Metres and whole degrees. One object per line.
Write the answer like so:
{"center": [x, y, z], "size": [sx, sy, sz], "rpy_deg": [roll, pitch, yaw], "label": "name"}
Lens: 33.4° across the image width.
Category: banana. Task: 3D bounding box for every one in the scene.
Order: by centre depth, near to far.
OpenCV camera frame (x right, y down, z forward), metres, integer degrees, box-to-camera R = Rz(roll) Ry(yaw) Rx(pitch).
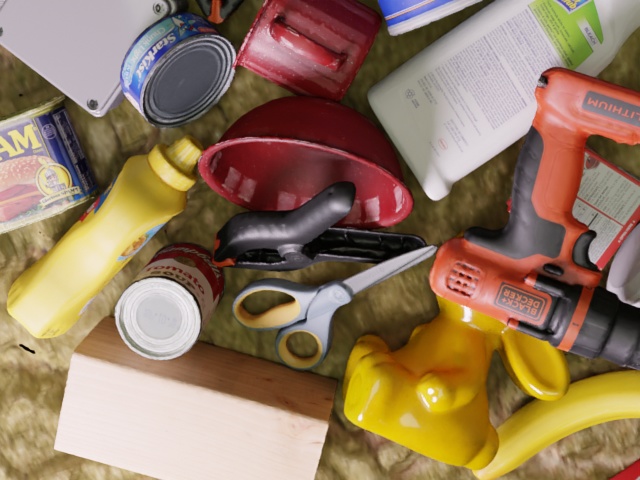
{"center": [0.213, 0.142, 0.846], "size": [0.198, 0.069, 0.037], "rpy_deg": [-15, 136, 19], "label": "banana"}

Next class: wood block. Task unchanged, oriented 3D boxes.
{"center": [-0.097, 0.141, 0.869], "size": [0.206, 0.090, 0.091], "rpy_deg": [15, 106, 2], "label": "wood block"}

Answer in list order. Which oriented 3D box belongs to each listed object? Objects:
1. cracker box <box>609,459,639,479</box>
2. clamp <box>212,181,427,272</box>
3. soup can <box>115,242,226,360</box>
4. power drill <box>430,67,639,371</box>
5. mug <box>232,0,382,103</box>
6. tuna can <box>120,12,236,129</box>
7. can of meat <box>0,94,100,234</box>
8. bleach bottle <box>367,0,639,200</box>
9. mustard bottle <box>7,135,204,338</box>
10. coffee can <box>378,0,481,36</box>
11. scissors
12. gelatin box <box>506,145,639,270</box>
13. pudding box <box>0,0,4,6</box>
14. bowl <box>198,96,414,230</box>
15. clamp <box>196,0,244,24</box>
{"center": [0.307, 0.207, 0.772], "size": [0.164, 0.213, 0.072], "rpy_deg": [-39, 99, 15], "label": "cracker box"}
{"center": [-0.005, 0.001, 0.824], "size": [0.172, 0.039, 0.120], "rpy_deg": [-11, 146, 42], "label": "clamp"}
{"center": [-0.116, 0.046, 0.839], "size": [0.068, 0.102, 0.068], "rpy_deg": [1, 104, 5], "label": "soup can"}
{"center": [0.188, -0.013, 0.738], "size": [0.184, 0.057, 0.188], "rpy_deg": [21, 102, 7], "label": "power drill"}
{"center": [-0.007, -0.145, 0.771], "size": [0.081, 0.117, 0.093], "rpy_deg": [28, 101, -6], "label": "mug"}
{"center": [-0.106, -0.127, 0.800], "size": [0.034, 0.086, 0.086], "rpy_deg": [47, 107, 25], "label": "tuna can"}
{"center": [-0.237, -0.058, 0.851], "size": [0.102, 0.057, 0.084], "rpy_deg": [-17, 105, 12], "label": "can of meat"}
{"center": [0.163, -0.137, 0.779], "size": [0.251, 0.068, 0.102], "rpy_deg": [-32, 100, 11], "label": "bleach bottle"}
{"center": [-0.160, -0.009, 0.833], "size": [0.058, 0.096, 0.192], "rpy_deg": [45, 105, -5], "label": "mustard bottle"}
{"center": [0.070, -0.228, 0.744], "size": [0.103, 0.102, 0.140], "rpy_deg": [-22, 101, 12], "label": "coffee can"}
{"center": [0.019, 0.057, 0.833], "size": [0.202, 0.016, 0.096], "rpy_deg": [-10, 118, 34], "label": "scissors"}
{"center": [0.199, -0.032, 0.818], "size": [0.089, 0.030, 0.073], "rpy_deg": [32, 108, -1], "label": "gelatin box"}
{"center": [-0.260, -0.233, 0.818], "size": [0.090, 0.039, 0.113], "rpy_deg": [44, 103, -5], "label": "pudding box"}
{"center": [-0.006, -0.061, 0.792], "size": [0.162, 0.162, 0.055], "rpy_deg": [11, 71, 4], "label": "bowl"}
{"center": [-0.058, -0.267, 0.783], "size": [0.164, 0.036, 0.210], "rpy_deg": [1, 106, 7], "label": "clamp"}
